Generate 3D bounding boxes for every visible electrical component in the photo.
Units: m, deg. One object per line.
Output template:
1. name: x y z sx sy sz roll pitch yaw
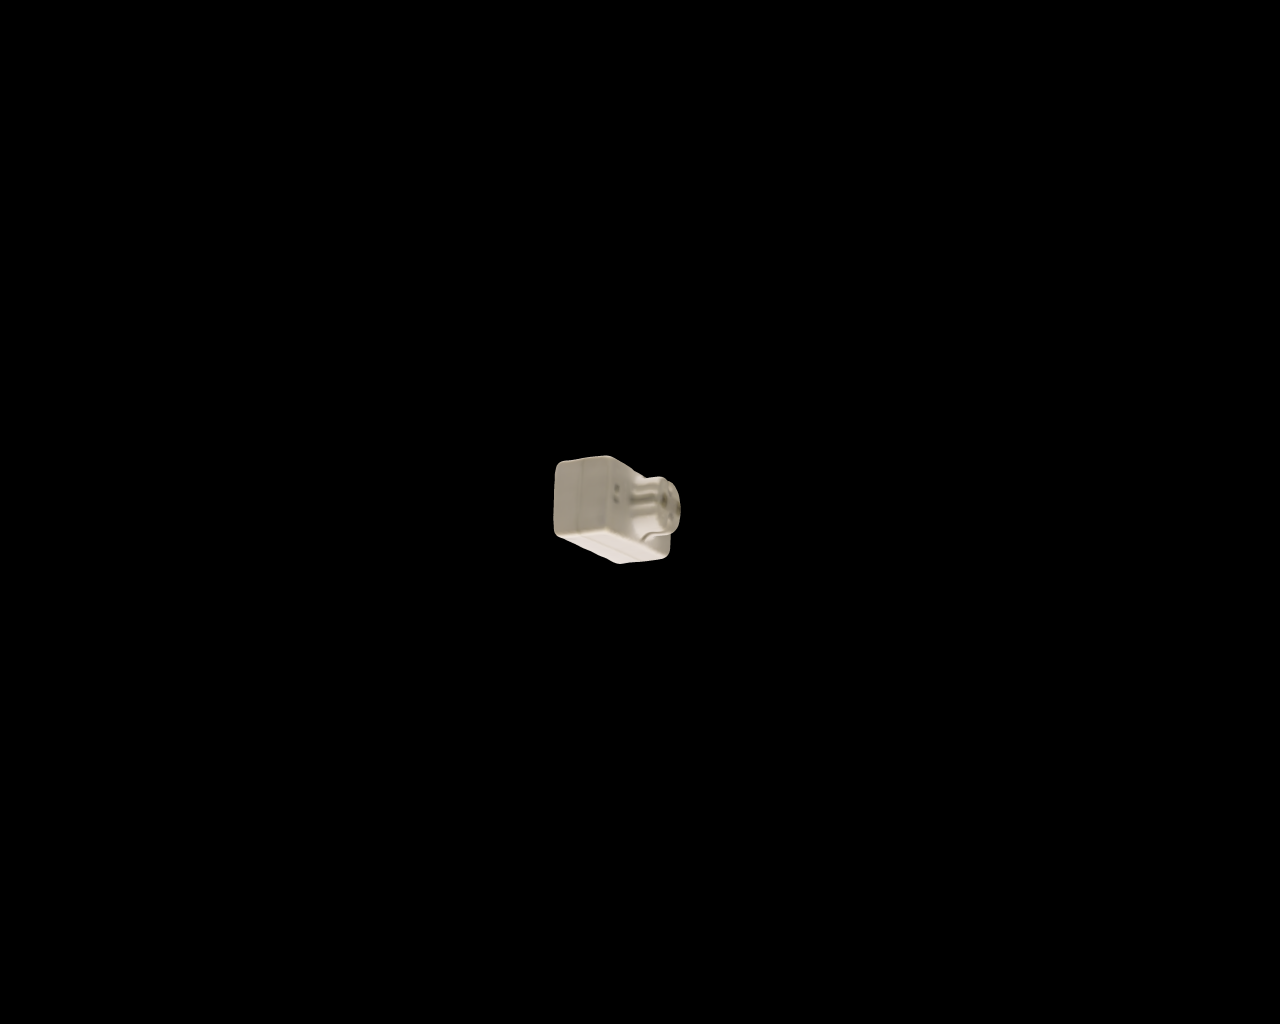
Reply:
1. electrical component: 0.001 -0.003 0.650 0.076 0.047 0.083 -8 -18 27
